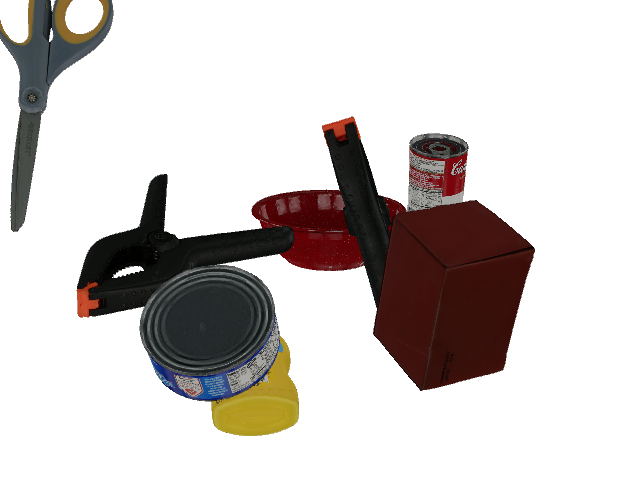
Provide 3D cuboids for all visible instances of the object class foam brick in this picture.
[{"bbox_3d":[0.065,0.027,0.535,0.052,0.078,0.051,-10,37,-25],"label":"foam brick"}]

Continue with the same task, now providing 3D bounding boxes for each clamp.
[{"bbox_3d":[-0.149,0.005,0.962,0.165,0.036,0.209,27,39,31],"label":"clamp"},{"bbox_3d":[0.040,-0.011,0.859,0.039,0.171,0.120,-21,21,2],"label":"clamp"}]

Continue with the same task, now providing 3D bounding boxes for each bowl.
[{"bbox_3d":[0.009,-0.008,1.112,0.162,0.055,0.162,0,17,0],"label":"bowl"}]

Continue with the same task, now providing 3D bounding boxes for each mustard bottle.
[{"bbox_3d":[-0.082,0.147,1.244,0.096,0.058,0.191,-4,30,-6],"label":"mustard bottle"}]

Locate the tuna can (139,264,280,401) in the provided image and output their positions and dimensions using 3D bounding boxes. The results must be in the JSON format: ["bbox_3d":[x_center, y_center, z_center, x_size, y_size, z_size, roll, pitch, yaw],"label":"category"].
[{"bbox_3d":[-0.069,0.058,0.678,0.086,0.086,0.034,0,-41,9],"label":"tuna can"}]

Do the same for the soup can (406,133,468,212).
[{"bbox_3d":[0.135,-0.066,1.256,0.068,0.102,0.068,1,27,-1],"label":"soup can"}]

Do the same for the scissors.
[{"bbox_3d":[-0.187,-0.109,0.762,0.096,0.202,0.016,-10,-13,-11],"label":"scissors"}]
